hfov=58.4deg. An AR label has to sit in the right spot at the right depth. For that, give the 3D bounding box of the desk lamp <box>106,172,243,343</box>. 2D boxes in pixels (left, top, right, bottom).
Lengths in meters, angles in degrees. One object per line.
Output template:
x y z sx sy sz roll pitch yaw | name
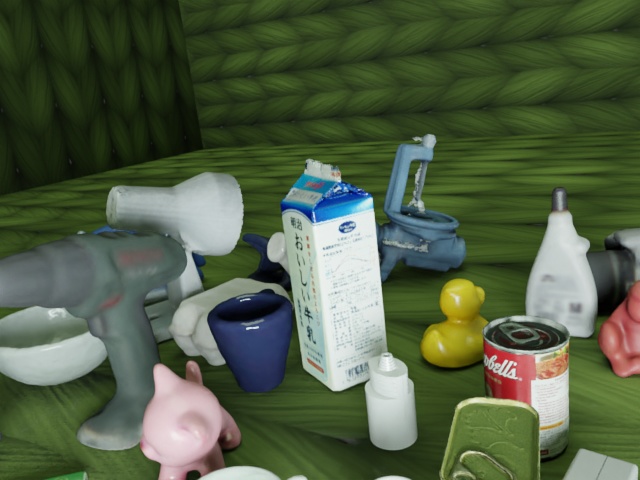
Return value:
-0.204 0.018 0.803 0.204 0.214 0.117 -17 19 -33 | desk lamp

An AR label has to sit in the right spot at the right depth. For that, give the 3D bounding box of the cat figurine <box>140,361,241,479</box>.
-0.110 0.149 0.476 0.067 0.118 0.127 -7 16 -2 | cat figurine

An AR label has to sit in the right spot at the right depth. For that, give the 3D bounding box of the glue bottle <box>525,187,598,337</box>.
0.277 0.024 0.659 0.077 0.173 0.037 4 19 33 | glue bottle

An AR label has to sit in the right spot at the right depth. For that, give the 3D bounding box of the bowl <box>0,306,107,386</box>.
-0.320 0.131 0.707 0.167 0.075 0.167 -6 16 2 | bowl

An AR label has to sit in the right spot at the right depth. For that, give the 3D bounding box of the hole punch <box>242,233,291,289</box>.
-0.066 0.026 0.947 0.101 0.091 0.108 -16 18 -31 | hole punch

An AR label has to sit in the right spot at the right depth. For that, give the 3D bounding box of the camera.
0.379 0.032 0.724 0.136 0.101 0.143 -3 16 11 | camera

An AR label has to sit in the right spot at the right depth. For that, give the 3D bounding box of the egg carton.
-0.111 0.101 0.738 0.107 0.069 0.151 7 21 40 | egg carton

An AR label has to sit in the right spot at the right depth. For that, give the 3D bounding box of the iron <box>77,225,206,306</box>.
-0.324 0.031 0.938 0.258 0.141 0.118 -9 16 -8 | iron

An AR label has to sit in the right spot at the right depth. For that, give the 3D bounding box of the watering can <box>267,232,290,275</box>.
0.009 0.003 0.804 0.100 0.194 0.173 3 18 30 | watering can

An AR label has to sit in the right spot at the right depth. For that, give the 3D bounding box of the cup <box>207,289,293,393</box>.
-0.068 0.111 0.635 0.091 0.095 0.118 -3 16 12 | cup

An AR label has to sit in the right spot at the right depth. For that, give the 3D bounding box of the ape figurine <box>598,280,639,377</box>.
0.326 0.084 0.579 0.077 0.092 0.076 5 19 35 | ape figurine

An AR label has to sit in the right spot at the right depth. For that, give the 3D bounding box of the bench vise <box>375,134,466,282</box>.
0.122 -0.046 0.887 0.208 0.220 0.121 -12 17 -18 | bench vise

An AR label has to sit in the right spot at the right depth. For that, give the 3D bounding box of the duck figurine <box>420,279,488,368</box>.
0.154 0.088 0.646 0.105 0.086 0.077 -20 21 -40 | duck figurine

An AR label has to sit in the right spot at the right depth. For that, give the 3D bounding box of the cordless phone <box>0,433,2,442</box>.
-0.384 0.136 0.508 0.147 0.185 0.094 -5 16 7 | cordless phone

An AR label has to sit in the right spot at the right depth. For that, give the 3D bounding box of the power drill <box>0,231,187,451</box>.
-0.207 0.089 0.560 0.075 0.208 0.230 0 17 22 | power drill
